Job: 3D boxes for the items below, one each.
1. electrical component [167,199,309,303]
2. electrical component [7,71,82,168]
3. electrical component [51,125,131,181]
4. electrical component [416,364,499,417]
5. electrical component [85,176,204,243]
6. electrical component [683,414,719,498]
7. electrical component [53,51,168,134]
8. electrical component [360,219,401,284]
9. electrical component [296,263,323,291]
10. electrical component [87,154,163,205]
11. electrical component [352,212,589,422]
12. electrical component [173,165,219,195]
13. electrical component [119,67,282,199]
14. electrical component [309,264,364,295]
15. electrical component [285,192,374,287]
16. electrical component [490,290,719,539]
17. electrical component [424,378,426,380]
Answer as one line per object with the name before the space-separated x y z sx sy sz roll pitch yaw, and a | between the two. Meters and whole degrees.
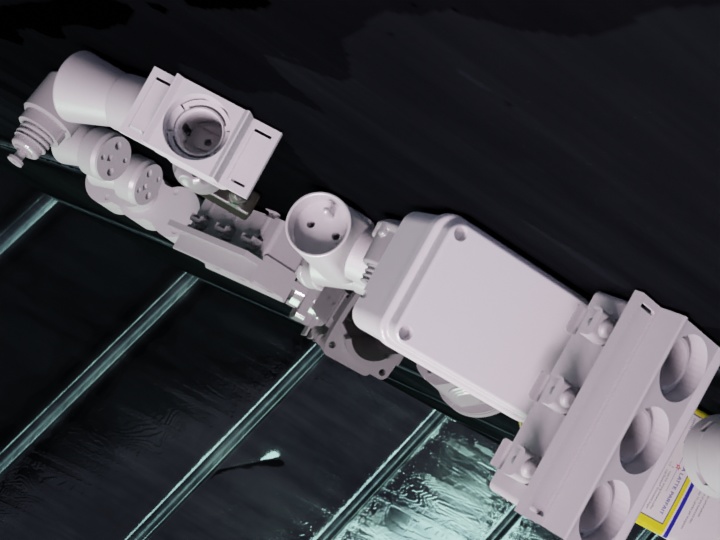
electrical component | -0.102 -0.023 0.942 0.121 0.063 0.079 21 170 47
electrical component | -0.227 -0.108 0.780 0.040 0.078 0.040 28 160 11
electrical component | -0.234 -0.105 0.937 0.055 0.045 0.045 24 172 27
electrical component | 0.083 0.062 0.781 0.080 0.080 0.051 21 165 45
electrical component | -0.215 -0.074 1.058 0.138 0.052 0.074 26 173 22
electrical component | 0.242 0.120 0.687 0.055 0.055 0.047 29 169 -4
electrical component | -0.143 -0.101 0.639 0.065 0.044 0.044 20 171 21
electrical component | 0.021 0.003 0.661 0.048 0.062 0.048 28 173 4
electrical component | -0.031 0.003 0.979 0.035 0.035 0.061 33 169 -36
electrical component | -0.216 -0.089 0.990 0.055 0.045 0.045 25 173 19
electrical component | 0.064 0.025 0.592 0.113 0.078 0.057 31 175 -22
electrical component | -0.109 -0.069 0.758 0.035 0.035 0.061 27 175 10
electrical component | -0.088 -0.074 0.607 0.081 0.042 0.064 29 175 3
electrical component | 0.000 0.000 0.815 0.065 0.044 0.044 20 170 25
electrical component | -0.003 -0.013 0.712 0.079 0.044 0.077 26 173 17
electrical component | 0.123 0.076 0.549 0.079 0.121 0.063 34 174 -38
electrical component | 0.111 0.084 0.889 0.099 0.064 0.099 27 173 4
